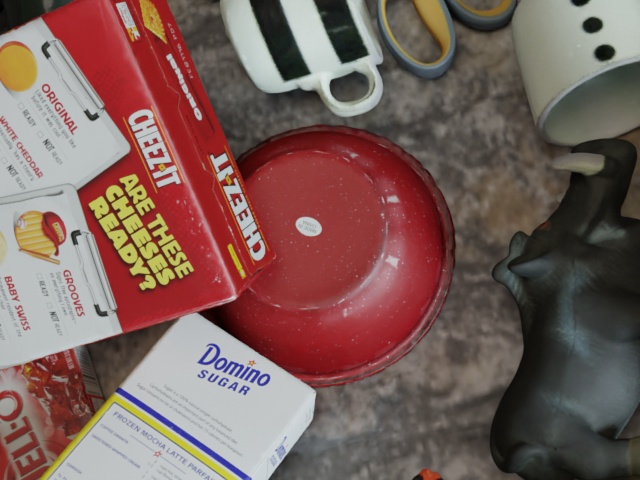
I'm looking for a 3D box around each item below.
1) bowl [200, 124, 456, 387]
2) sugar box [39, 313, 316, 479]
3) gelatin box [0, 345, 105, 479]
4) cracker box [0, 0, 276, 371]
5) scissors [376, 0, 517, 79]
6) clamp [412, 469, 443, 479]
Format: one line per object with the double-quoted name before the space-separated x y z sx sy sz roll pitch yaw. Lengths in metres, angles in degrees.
"bowl" -0.004 0.001 0.612 0.162 0.055 0.162 -2 75 9
"sugar box" -0.088 0.129 0.568 0.093 0.048 0.176 32 59 16
"gelatin box" -0.161 0.111 0.623 0.073 0.030 0.089 -24 72 3
"cracker box" -0.153 -0.023 0.576 0.214 0.072 0.164 -18 102 23
"scissors" 0.058 -0.197 0.669 0.096 0.016 0.202 -15 74 0
"clamp" 0.048 0.194 0.519 0.120 0.039 0.171 14 52 21
